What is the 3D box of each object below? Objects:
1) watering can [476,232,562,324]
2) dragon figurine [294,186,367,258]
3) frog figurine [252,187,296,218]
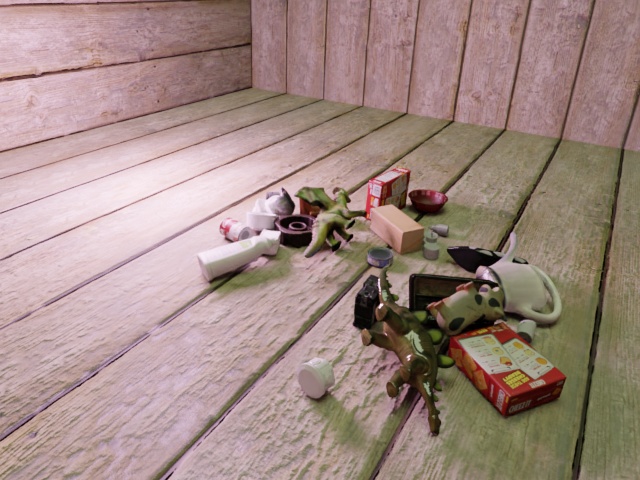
[{"bbox_3d":[0.565,0.107,1.525,0.224,0.101,0.356,-2,43,-11],"label":"watering can"},{"bbox_3d":[0.005,-0.090,1.781,0.245,0.119,0.415,41,38,18],"label":"dragon figurine"},{"bbox_3d":[-0.179,-0.120,1.961,0.159,0.122,0.139,-35,13,2],"label":"frog figurine"}]
